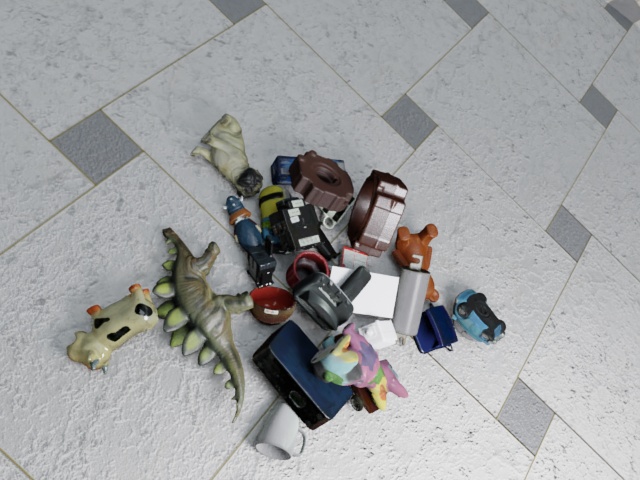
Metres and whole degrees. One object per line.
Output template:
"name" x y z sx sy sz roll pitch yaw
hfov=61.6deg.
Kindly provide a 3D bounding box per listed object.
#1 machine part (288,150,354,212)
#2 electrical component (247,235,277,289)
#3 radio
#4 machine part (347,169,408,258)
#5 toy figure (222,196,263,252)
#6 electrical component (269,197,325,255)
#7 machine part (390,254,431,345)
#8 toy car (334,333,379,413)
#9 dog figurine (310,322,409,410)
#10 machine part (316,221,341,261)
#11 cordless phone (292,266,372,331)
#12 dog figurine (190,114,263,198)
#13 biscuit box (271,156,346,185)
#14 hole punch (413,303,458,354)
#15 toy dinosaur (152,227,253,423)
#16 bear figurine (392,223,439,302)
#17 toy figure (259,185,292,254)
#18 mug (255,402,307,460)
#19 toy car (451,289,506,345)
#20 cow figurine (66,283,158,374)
"machine part" 0.005 -0.150 1.364 0.179 0.056 0.179 23 37 -19
"electrical component" -0.138 0.048 1.282 0.048 0.119 0.075 -15 45 -28
"radio" -0.040 0.308 1.227 0.229 0.073 0.131 49 32 3
"machine part" 0.143 -0.072 1.400 0.087 0.200 0.201 18 18 -11
"toy figure" -0.194 -0.040 1.341 0.064 0.058 0.154 -17 72 -34
"electrical component" -0.059 -0.038 1.313 0.115 0.058 0.134 -11 82 -48
"machine part" 0.232 0.156 1.390 0.079 0.079 0.243 9 97 -20
"toy car" 0.086 0.324 1.314 0.089 0.053 0.202 -15 71 -38
"dog figurine" 0.097 0.307 1.222 0.219 0.108 0.191 47 26 -2
"machine part" -0.003 -0.004 1.421 0.139 0.039 0.084 50 50 4
"cordless phone" 0.039 0.112 1.282 0.184 0.089 0.146 -48 110 -20
"dog figurine" -0.212 -0.219 1.395 0.190 0.121 0.172 40 62 -20
"biscuit box" -0.032 -0.185 1.468 0.203 0.063 0.059 0 70 -23
"hole punch" 0.315 0.233 1.434 0.116 0.092 0.142 -12 71 -31
"toy dinosaur" -0.256 0.165 1.206 0.198 0.105 0.471 -28 73 -23
"bear figurine" 0.266 0.070 1.458 0.120 0.132 0.196 -4 65 -10
"toy figure" -0.115 -0.055 1.368 0.089 0.082 0.180 12 67 -21
"mug" -0.077 0.422 1.188 0.109 0.080 0.107 26 50 -10
"toy car" 0.424 0.222 1.473 0.109 0.103 0.162 -24 69 -40
"cow figurine" -0.429 0.190 1.114 0.195 0.085 0.127 -29 68 -9
